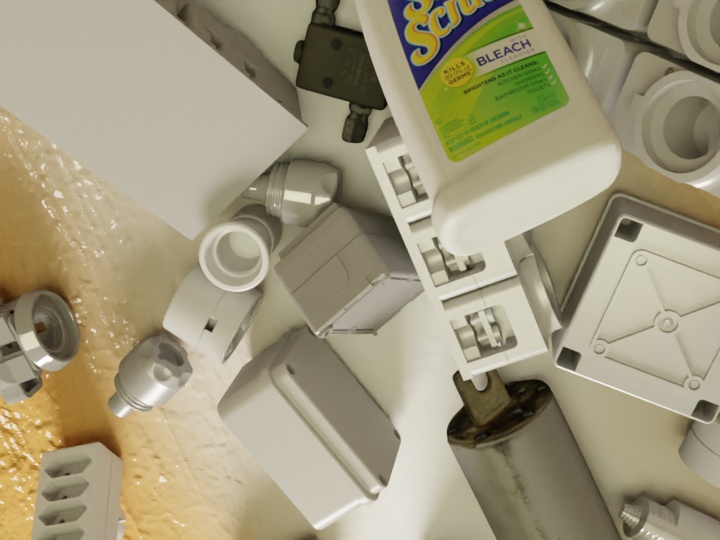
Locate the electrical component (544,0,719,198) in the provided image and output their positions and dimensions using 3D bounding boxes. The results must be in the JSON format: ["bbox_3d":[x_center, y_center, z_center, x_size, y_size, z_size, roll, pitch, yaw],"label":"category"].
[{"bbox_3d":[0.155,-0.117,0.561,0.186,0.060,0.105,36,117,38],"label":"electrical component"}]

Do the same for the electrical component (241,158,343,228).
[{"bbox_3d":[-0.044,-0.050,0.680,0.062,0.043,0.043,9,110,7],"label":"electrical component"}]

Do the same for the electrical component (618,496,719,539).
[{"bbox_3d":[0.211,0.178,0.719,0.081,0.043,0.043,26,111,0],"label":"electrical component"}]

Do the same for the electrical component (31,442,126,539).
[{"bbox_3d":[-0.193,0.179,0.772,0.047,0.083,0.075,-12,145,13],"label":"electrical component"}]

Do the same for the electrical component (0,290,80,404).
[{"bbox_3d":[-0.231,0.047,0.736,0.057,0.058,0.078,-20,105,18],"label":"electrical component"}]

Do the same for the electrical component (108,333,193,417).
[{"bbox_3d":[-0.149,0.077,0.741,0.043,0.043,0.062,44,111,-7],"label":"electrical component"}]

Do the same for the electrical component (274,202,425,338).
[{"bbox_3d":[0.000,0.000,0.672,0.062,0.096,0.061,-41,71,19],"label":"electrical component"}]

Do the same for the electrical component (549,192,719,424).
[{"bbox_3d":[0.186,0.023,0.662,0.109,0.056,0.108,21,111,1],"label":"electrical component"}]

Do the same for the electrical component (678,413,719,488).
[{"bbox_3d":[0.270,0.144,0.693,0.138,0.052,0.073,23,111,1],"label":"electrical component"}]

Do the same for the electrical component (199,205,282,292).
[{"bbox_3d":[-0.072,-0.017,0.684,0.044,0.065,0.044,3,109,8],"label":"electrical component"}]

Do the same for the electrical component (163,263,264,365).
[{"bbox_3d":[-0.098,0.027,0.711,0.047,0.055,0.055,29,111,2],"label":"electrical component"}]

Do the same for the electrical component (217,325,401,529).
[{"bbox_3d":[-0.030,0.102,0.713,0.057,0.078,0.113,-35,100,21],"label":"electrical component"}]

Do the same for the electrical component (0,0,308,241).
[{"bbox_3d":[-0.136,-0.117,0.632,0.105,0.060,0.186,-41,121,19],"label":"electrical component"}]

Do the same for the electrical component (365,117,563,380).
[{"bbox_3d":[0.066,-0.025,0.647,0.062,0.089,0.150,-20,105,15],"label":"electrical component"}]
